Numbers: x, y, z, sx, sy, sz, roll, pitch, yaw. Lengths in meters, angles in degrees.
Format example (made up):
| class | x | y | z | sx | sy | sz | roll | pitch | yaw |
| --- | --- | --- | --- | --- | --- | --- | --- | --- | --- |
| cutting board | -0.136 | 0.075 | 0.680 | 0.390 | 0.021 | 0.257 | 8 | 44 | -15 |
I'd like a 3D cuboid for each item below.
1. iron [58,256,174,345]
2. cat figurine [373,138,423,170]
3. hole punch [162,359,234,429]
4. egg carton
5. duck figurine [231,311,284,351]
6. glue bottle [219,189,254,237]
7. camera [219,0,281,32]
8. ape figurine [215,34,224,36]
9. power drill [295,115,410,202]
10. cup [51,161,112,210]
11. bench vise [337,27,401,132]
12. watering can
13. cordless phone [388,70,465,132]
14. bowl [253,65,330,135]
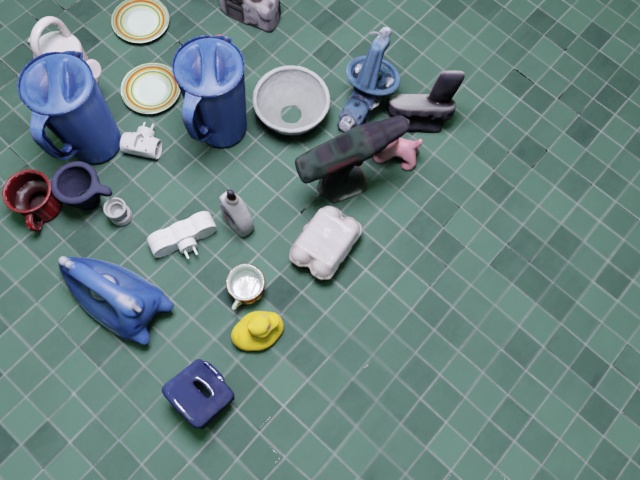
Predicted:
| class | x | y | z | sx | sy | sz | roll | pitch | yaw |
| --- | --- | --- | --- | --- | --- | --- | --- | --- | --- |
| iron | -0.415 | 0.088 | 1.084 | 0.258 | 0.141 | 0.119 | 30 | 73 | 7 |
| cat figurine | 0.157 | -0.211 | 1.226 | 0.128 | 0.118 | 0.067 | 11 | 72 | 1 |
| hole punch | -0.223 | 0.281 | 1.058 | 0.108 | 0.091 | 0.101 | 43 | 75 | 10 |
| egg carton | 0.011 | 0.004 | 1.173 | 0.107 | 0.069 | 0.150 | 32 | 73 | 7 |
| duck figurine | -0.121 | 0.170 | 1.103 | 0.104 | 0.086 | 0.077 | -21 | 74 | -9 |
| glue bottle | -0.169 | -0.064 | 1.130 | 0.037 | 0.173 | 0.078 | -43 | 79 | -15 |
| camera | -0.149 | -0.587 | 1.340 | 0.143 | 0.101 | 0.137 | 25 | 72 | 5 |
| ape figurine | -0.225 | -0.428 | 1.289 | 0.076 | 0.092 | 0.077 | -29 | 76 | -11 |
| power drill | 0.060 | -0.159 | 1.156 | 0.230 | 0.208 | 0.075 | -22 | 74 | -10 |
| cup | -0.471 | -0.098 | 1.166 | 0.117 | 0.095 | 0.092 | 12 | 72 | 1 |
| bench vise | 0.110 | -0.327 | 1.207 | 0.121 | 0.220 | 0.207 | 9 | 72 | 0 |
| watering can | -0.539 | -0.387 | 1.204 | 0.173 | 0.194 | 0.101 | 7 | 72 | -1 |
| cordless phone | 0.226 | -0.315 | 1.228 | 0.147 | 0.185 | 0.094 | -3 | 72 | -4 |
| bowl | -0.062 | -0.295 | 1.264 | 0.167 | 0.075 | 0.167 | 1 | 72 | -3 |
